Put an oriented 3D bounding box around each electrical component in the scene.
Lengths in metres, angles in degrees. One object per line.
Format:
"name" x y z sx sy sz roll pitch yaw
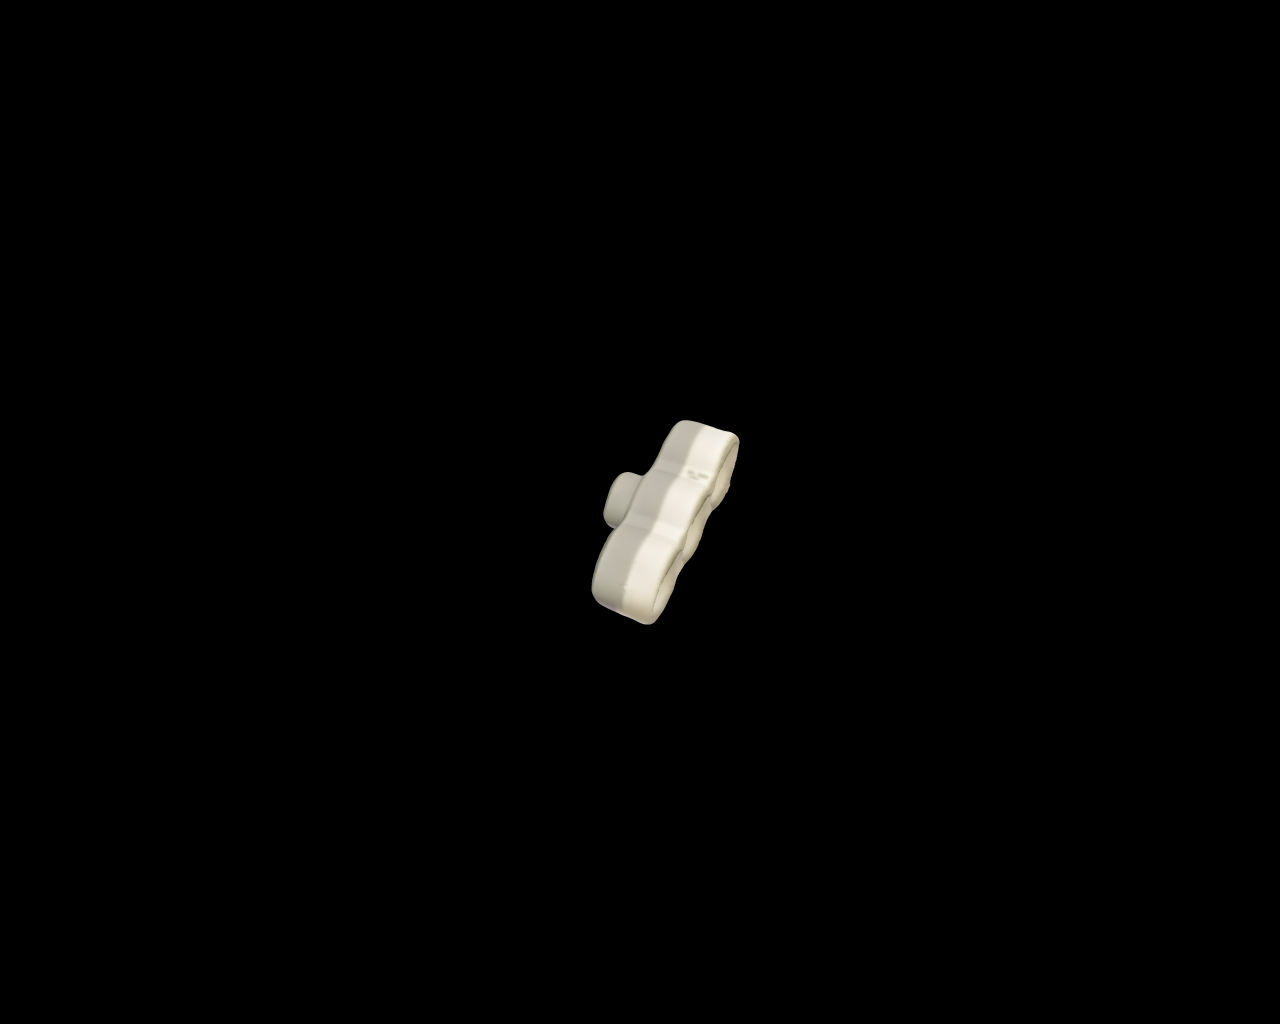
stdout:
"electrical component" 0.001 -0.003 0.650 0.074 0.138 0.052 21 -32 14
